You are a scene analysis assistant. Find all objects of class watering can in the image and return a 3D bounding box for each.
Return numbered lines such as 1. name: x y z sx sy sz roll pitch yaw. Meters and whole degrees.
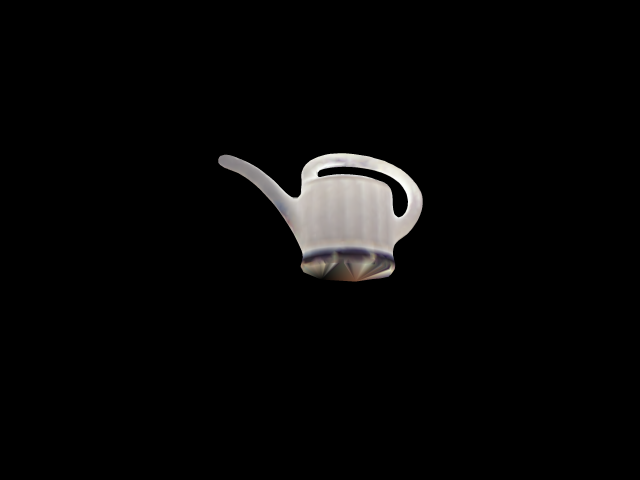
1. watering can: 0.003 -0.043 0.850 0.348 0.228 0.102 3 -21 -7
